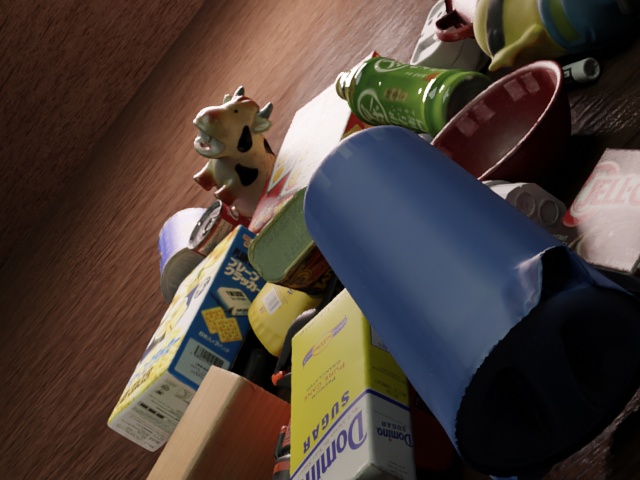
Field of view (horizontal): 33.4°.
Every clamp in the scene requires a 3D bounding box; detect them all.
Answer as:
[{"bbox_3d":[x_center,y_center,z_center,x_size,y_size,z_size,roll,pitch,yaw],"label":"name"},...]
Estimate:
[{"bbox_3d":[0.012,0.094,0.963,0.172,0.039,0.120,-58,33,34],"label":"clamp"},{"bbox_3d":[-0.094,0.152,1.141,0.165,0.036,0.210,-52,17,16],"label":"clamp"}]

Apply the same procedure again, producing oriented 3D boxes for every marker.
[{"bbox_3d":[0.198,-0.138,0.932,0.020,0.020,0.121,-62,20,-15],"label":"marker"}]

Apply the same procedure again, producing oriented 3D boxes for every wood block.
[{"bbox_3d":[-0.100,0.228,0.962,0.206,0.090,0.090,-60,20,-12],"label":"wood block"}]

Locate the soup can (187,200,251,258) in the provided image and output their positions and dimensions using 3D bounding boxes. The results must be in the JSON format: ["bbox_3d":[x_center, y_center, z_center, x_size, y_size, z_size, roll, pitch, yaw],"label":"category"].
[{"bbox_3d":[-0.097,0.008,1.271,0.069,0.102,0.068,-47,22,25],"label":"soup can"}]

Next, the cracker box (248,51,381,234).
[{"bbox_3d":[0.012,-0.087,1.213,0.164,0.072,0.213,-31,31,49],"label":"cracker box"}]

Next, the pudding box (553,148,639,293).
[{"bbox_3d":[0.205,-0.013,0.696,0.090,0.039,0.114,-58,20,-5],"label":"pudding box"}]

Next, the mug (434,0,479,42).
[{"bbox_3d":[0.165,-0.223,1.023,0.117,0.093,0.081,-25,28,-1],"label":"mug"}]

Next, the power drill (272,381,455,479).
[{"bbox_3d":[0.027,0.158,0.822,0.188,0.057,0.184,-32,35,47],"label":"power drill"}]

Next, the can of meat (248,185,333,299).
[{"bbox_3d":[-0.006,0.001,0.986,0.102,0.083,0.057,-48,61,13],"label":"can of meat"}]

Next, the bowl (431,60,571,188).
[{"bbox_3d":[0.149,-0.071,0.870,0.162,0.055,0.162,-42,18,16],"label":"bowl"}]

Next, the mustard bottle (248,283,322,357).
[{"bbox_3d":[0.007,0.026,1.064,0.192,0.058,0.096,-52,30,13],"label":"mustard bottle"}]

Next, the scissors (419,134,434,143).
[{"bbox_3d":[0.106,-0.011,0.945,0.096,0.016,0.202,105,160,-45],"label":"scissors"}]

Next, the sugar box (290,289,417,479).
[{"bbox_3d":[0.019,0.117,0.754,0.093,0.048,0.176,-46,25,32],"label":"sugar box"}]

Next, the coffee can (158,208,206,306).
[{"bbox_3d":[-0.156,0.028,1.377,0.103,0.102,0.140,-53,20,11],"label":"coffee can"}]

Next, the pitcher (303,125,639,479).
[{"bbox_3d":[0.084,0.033,0.686,0.149,0.144,0.243,-52,40,10],"label":"pitcher"}]
